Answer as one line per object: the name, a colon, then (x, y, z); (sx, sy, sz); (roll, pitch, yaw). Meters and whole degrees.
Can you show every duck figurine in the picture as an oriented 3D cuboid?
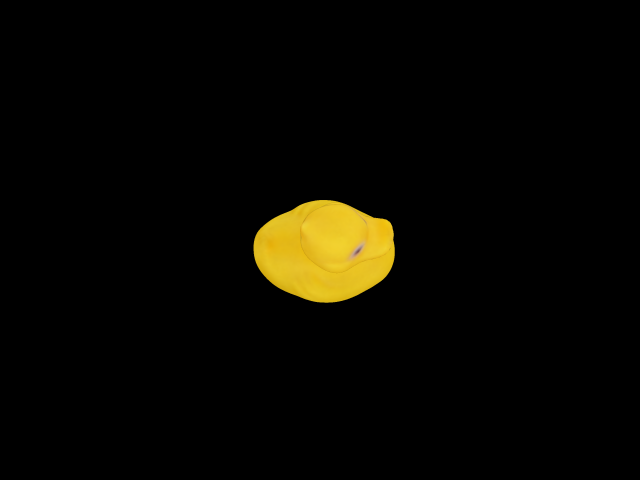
duck figurine: (0.004, 0.001, 0.400); (0.104, 0.086, 0.077); (0, 77, 0)
